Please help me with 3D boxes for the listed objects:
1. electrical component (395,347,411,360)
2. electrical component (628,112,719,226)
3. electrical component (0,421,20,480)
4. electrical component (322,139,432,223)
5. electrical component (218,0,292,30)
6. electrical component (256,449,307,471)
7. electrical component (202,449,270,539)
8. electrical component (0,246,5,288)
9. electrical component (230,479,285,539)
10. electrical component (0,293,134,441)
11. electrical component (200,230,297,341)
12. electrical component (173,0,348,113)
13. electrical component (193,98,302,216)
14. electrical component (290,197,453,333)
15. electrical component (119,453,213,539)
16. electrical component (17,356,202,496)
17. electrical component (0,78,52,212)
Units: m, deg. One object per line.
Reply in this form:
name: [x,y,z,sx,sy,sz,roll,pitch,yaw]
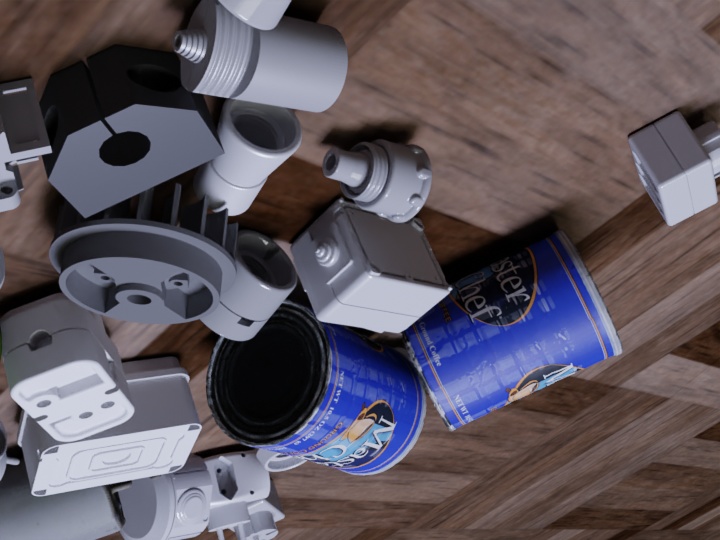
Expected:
electrical component: [0.034,0.084,0.877,0.062,0.048,0.048,-11,149,-34]
electrical component: [0.235,-0.078,0.747,0.077,0.047,0.065,-28,150,9]
electrical component: [-0.272,0.132,0.740,0.077,0.044,0.079,-34,150,18]
electrical component: [0.008,-0.056,0.630,0.062,0.048,0.048,12,136,-36]
electrical component: [-0.036,-0.138,0.462,0.055,0.045,0.045,-40,147,27]
electrical component: [-0.065,0.128,0.866,0.048,0.055,0.066,-33,149,17]
electrical component: [-0.117,0.200,0.926,0.077,0.079,0.043,-8,163,-25]
electrical component: [-0.247,-0.010,0.516,0.074,0.052,0.138,-24,152,19]
electrical component: [-0.099,0.229,0.987,0.047,0.076,0.065,-24,151,2]
electrical component: [-0.182,0.058,0.666,0.054,0.059,0.095,-21,151,-4]
electrical component: [-0.072,0.008,0.668,0.055,0.055,0.047,12,132,-46]
electrical component: [-0.051,-0.102,0.512,0.081,0.043,0.043,3,141,-38]
electrical component: [-0.064,-0.059,0.577,0.044,0.044,0.065,-2,150,-32]
electrical component: [0.000,0.000,0.696,0.096,0.061,0.061,12,136,-45]
electrical component: [-0.160,0.182,0.865,0.051,0.080,0.080,2,142,-46]
electrical component: [-0.177,0.108,0.754,0.113,0.057,0.078,-6,146,-28]
electrical component: [-0.186,-0.055,0.496,0.081,0.042,0.063,-14,151,-15]
